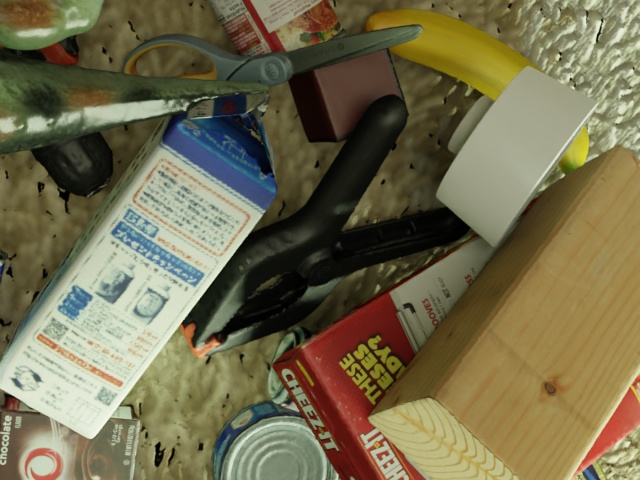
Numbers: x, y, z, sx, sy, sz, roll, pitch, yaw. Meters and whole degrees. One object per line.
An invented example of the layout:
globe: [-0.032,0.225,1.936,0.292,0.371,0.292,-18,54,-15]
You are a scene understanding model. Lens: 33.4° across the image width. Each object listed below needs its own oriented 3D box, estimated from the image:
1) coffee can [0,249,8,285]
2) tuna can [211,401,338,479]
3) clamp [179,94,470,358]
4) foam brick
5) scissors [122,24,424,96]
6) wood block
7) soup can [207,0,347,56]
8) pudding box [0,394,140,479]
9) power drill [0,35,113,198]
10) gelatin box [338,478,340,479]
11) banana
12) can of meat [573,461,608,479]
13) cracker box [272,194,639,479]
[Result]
coffee can: [-0.252,0.066,0.635,0.102,0.103,0.140,13,94,-16]
tuna can: [-0.031,0.157,0.739,0.086,0.034,0.086,-2,98,-14]
clamp: [-0.005,0.001,0.690,0.210,0.036,0.164,-31,145,-2]
foam brick: [0.017,-0.095,0.693,0.053,0.078,0.051,-21,99,-11]
scissors: [-0.031,-0.088,0.658,0.202,0.016,0.096,5,119,22]
wood block: [0.135,0.053,0.630,0.091,0.090,0.205,44,64,-3]
soup can: [-0.037,-0.159,0.675,0.068,0.068,0.102,-33,104,-8]
pudding box: [-0.171,0.162,0.702,0.090,0.039,0.113,7,96,-15]
power drill: [-0.130,-0.139,0.627,0.188,0.057,0.184,-31,100,15]
gelatin box: [0.025,0.223,0.765,0.089,0.030,0.073,42,86,-16]
banana: [0.118,-0.107,0.727,0.197,0.069,0.037,34,130,-14]
can of meat: [0.150,0.169,0.763,0.084,0.057,0.102,-25,76,-12]
cracker box: [0.101,0.092,0.696,0.213,0.072,0.164,-30,86,-25]
